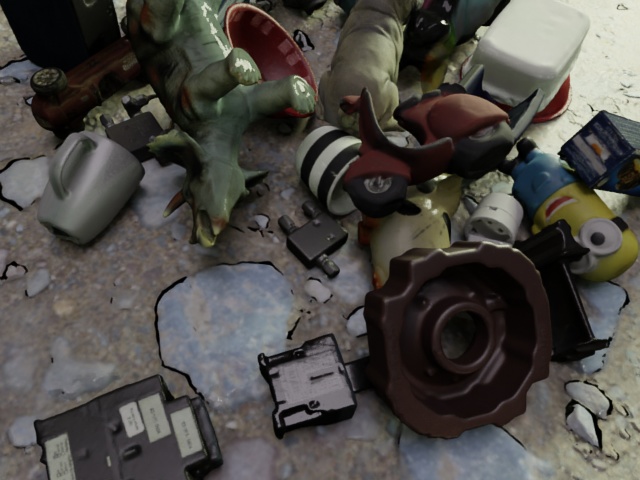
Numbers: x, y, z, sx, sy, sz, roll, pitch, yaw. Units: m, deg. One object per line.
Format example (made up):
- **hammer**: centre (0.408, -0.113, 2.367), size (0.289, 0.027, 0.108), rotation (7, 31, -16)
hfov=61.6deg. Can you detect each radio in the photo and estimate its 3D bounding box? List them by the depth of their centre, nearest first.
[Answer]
- **radio**: centre (-0.323, -0.302, 0.648), size (0.131, 0.229, 0.073), rotation (25, 61, 9)

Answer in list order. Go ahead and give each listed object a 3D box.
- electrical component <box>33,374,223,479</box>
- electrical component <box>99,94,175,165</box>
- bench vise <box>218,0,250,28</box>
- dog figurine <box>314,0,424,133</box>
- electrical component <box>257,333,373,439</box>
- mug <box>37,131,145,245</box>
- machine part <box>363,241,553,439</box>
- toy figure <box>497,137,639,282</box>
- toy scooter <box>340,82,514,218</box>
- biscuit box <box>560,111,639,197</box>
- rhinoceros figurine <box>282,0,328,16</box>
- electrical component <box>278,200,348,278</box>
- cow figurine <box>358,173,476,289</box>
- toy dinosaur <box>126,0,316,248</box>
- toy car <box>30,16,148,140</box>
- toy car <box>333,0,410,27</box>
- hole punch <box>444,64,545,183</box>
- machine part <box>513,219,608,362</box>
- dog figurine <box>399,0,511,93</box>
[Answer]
- **electrical component**: centre (-0.152, 0.182, 0.444), size (0.134, 0.058, 0.115), rotation (-17, 61, -15)
- **electrical component**: centre (-0.219, -0.133, 0.653), size (0.078, 0.045, 0.102), rotation (-21, 61, -19)
- **bench vise**: centre (-0.124, -0.339, 0.726), size (0.224, 0.128, 0.240), rotation (-1, 52, 26)
- **dog figurine**: centre (0.060, -0.232, 0.625), size (0.121, 0.190, 0.172), rotation (9, 27, -5)
- **electrical component**: centre (0.007, 0.130, 0.495), size (0.119, 0.047, 0.075), rotation (-11, 59, -9)
- **mug**: centre (-0.250, -0.055, 0.568), size (0.081, 0.109, 0.107), rotation (21, 71, 4)
- **machine part**: centre (0.122, 0.084, 0.480), size (0.179, 0.056, 0.179), rotation (-1, 94, -16)
- **toy figure**: centre (0.279, -0.036, 0.604), size (0.089, 0.082, 0.180), rotation (-7, 52, -24)
- **toy scooter**: centre (0.093, -0.110, 0.542), size (0.184, 0.075, 0.135), rotation (-24, 65, -10)
- **biscuit box**: centre (0.363, -0.090, 0.609), size (0.202, 0.059, 0.063), rotation (2, 52, -35)
- **rhinoceros figurine**: centre (0.014, -0.431, 0.848), size (0.112, 0.073, 0.190), rotation (27, 60, 14)
- **electrical component**: centre (-0.001, -0.002, 0.595), size (0.063, 0.021, 0.094), rotation (-33, 64, -23)
- **cow figurine**: centre (0.106, -0.007, 0.570), size (0.127, 0.085, 0.195), rotation (0, 60, -6)
- **toy dinosaur**: centre (-0.140, -0.195, 0.565), size (0.131, 0.192, 0.404), rotation (-19, 87, -53)
- **toy car**: centre (-0.267, -0.203, 0.670), size (0.053, 0.089, 0.202), rotation (32, 59, 17)
- **toy car**: centre (0.104, -0.370, 0.806), size (0.161, 0.109, 0.103), rotation (-34, 90, -42)
- **hole punch**: centre (0.194, -0.126, 0.634), size (0.092, 0.115, 0.142), rotation (25, 56, 18)
- **machine part**: centre (0.244, 0.053, 0.551), size (0.039, 0.084, 0.139), rotation (3, 67, -34)
- **dog figurine**: centre (0.180, -0.304, 0.766), size (0.109, 0.191, 0.219), rotation (34, 95, 13)
